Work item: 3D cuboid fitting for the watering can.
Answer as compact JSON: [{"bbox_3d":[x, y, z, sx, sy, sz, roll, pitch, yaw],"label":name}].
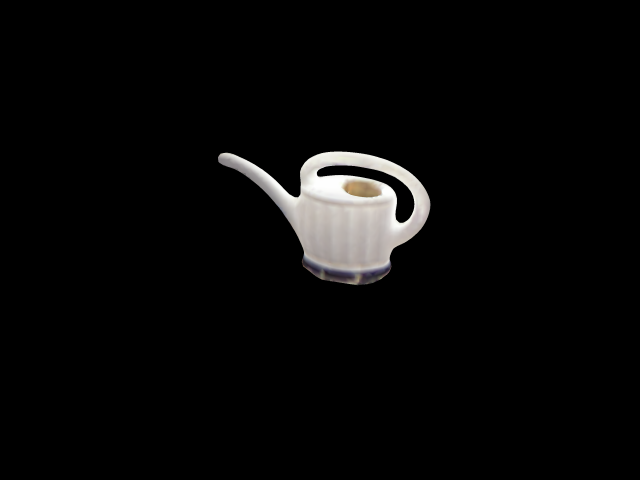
[{"bbox_3d":[0.003,-0.043,0.850,0.348,0.220,0.106,8,28,14],"label":"watering can"}]
